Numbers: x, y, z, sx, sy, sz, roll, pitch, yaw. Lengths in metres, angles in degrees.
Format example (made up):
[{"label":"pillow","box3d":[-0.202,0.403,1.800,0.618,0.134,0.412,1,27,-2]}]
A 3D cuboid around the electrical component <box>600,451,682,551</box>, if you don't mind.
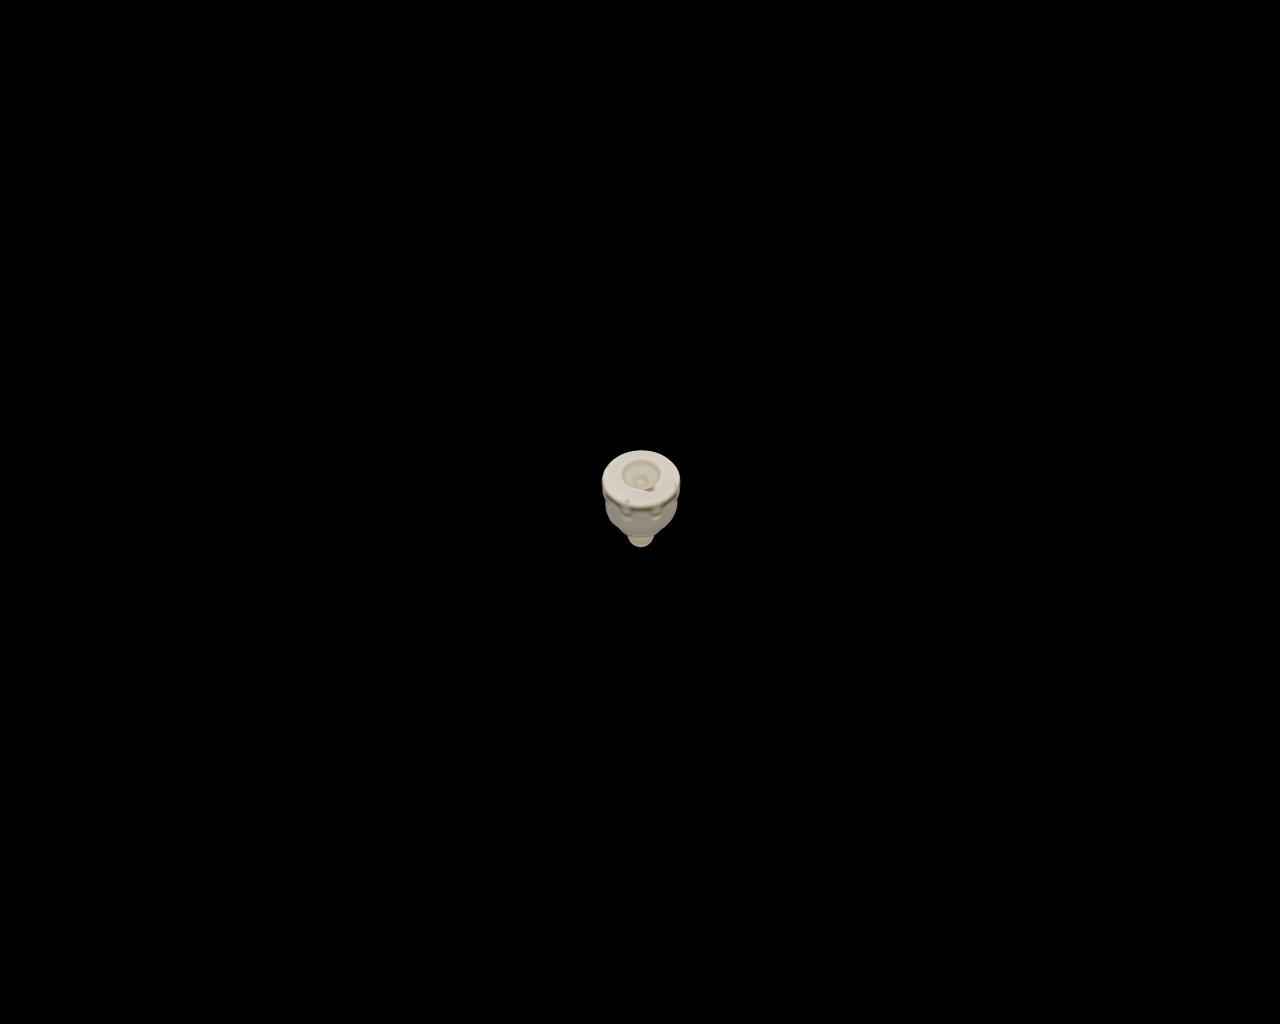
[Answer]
[{"label":"electrical component","box3d":[0.001,-0.003,0.650,0.048,0.048,0.062,0,-42,0]}]
